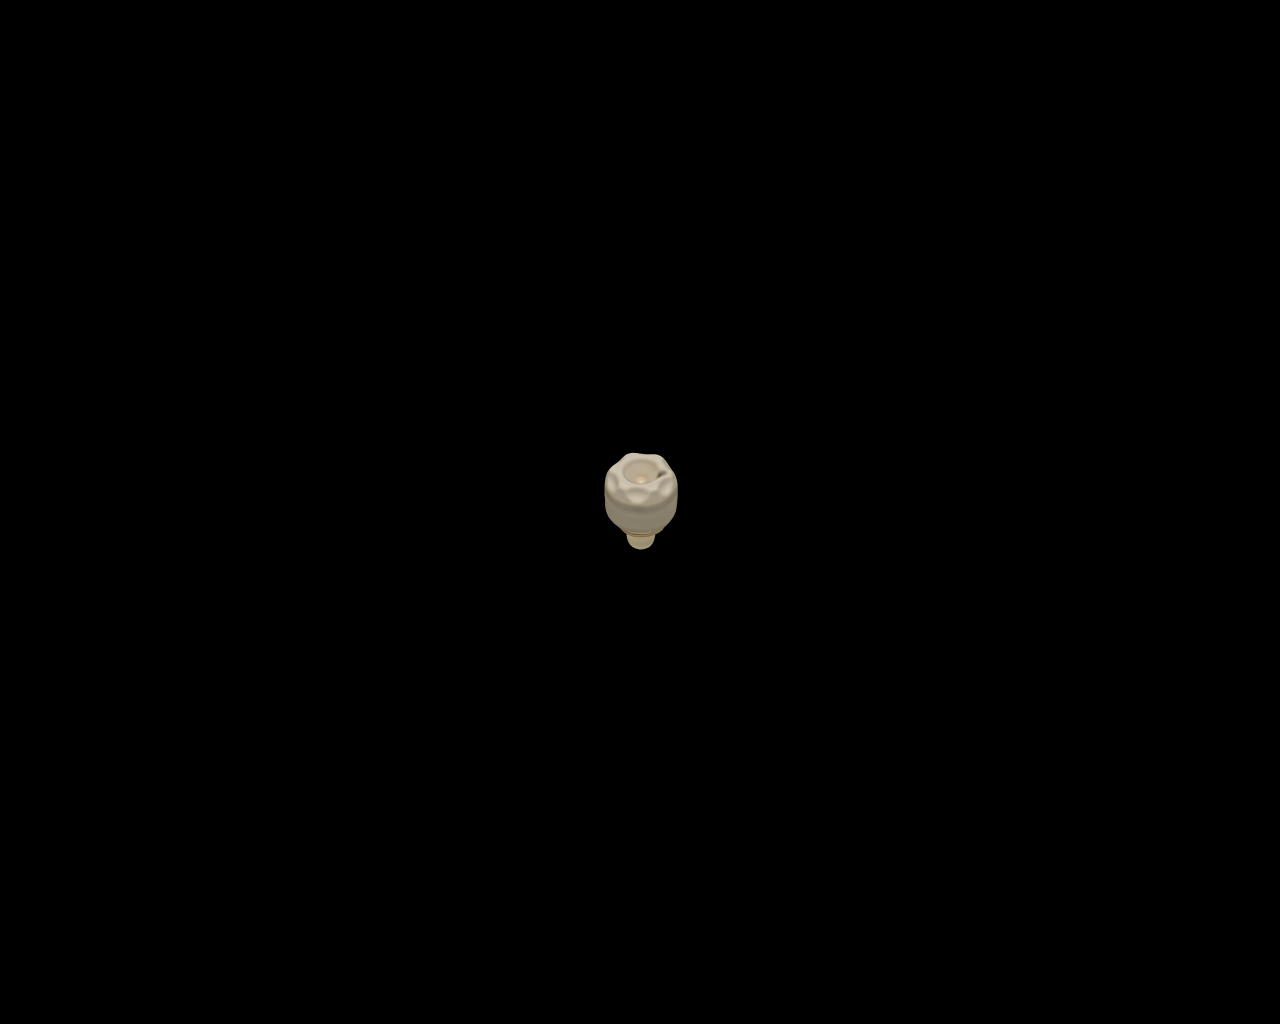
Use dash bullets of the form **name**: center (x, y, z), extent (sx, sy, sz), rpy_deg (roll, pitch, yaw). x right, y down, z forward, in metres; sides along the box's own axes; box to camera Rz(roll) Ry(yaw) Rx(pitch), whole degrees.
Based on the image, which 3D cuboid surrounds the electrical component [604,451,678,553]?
- **electrical component**: center (0.001, -0.003, 0.650), extent (0.043, 0.062, 0.043), rpy_deg (0, 43, 0)
